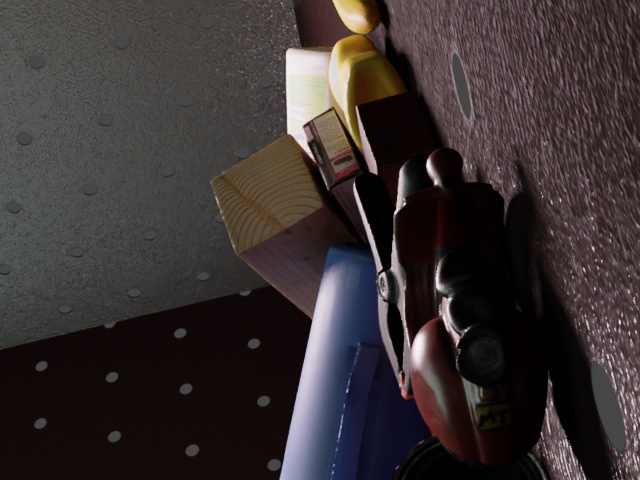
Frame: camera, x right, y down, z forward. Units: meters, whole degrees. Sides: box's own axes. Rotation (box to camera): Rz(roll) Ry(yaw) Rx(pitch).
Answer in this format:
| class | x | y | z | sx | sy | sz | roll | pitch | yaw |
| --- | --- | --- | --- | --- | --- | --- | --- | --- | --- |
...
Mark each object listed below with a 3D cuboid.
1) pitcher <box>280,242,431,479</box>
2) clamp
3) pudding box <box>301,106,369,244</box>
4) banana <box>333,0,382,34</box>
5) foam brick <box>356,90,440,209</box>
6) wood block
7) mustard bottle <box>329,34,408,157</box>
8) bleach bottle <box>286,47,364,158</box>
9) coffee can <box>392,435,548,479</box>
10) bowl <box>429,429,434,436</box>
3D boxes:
| class | x | y | z | sx | sy | sz | roll | pitch | yaw |
| --- | --- | --- | --- | --- | --- | --- | --- | --- | --- |
| pitcher | 0.041 | 0.129 | 0.918 | 0.149 | 0.144 | 0.243 | 15 | 98 | 55 |
| clamp | 0.057 | 0.024 | 0.763 | 0.120 | 0.039 | 0.171 | -147 | 54 | -77 |
| pudding box | 0.030 | -0.052 | 0.968 | 0.113 | 0.039 | 0.090 | 52 | -168 | -48 |
| banana | 0.027 | -0.250 | 1.023 | 0.069 | 0.037 | 0.198 | 77 | 179 | -52 |
| foam brick | 0.063 | -0.071 | 0.845 | 0.051 | 0.053 | 0.078 | 77 | 180 | -46 |
| wood block | -0.007 | 0.002 | 1.016 | 0.206 | 0.090 | 0.091 | 45 | -161 | -55 |
| mustard bottle | 0.042 | -0.139 | 0.991 | 0.191 | 0.058 | 0.096 | -106 | -2 | -69 |
| bleach bottle | 0.009 | -0.080 | 1.155 | 0.103 | 0.067 | 0.251 | 18 | 112 | 51 |
| coffee can | 0.106 | 0.211 | 0.723 | 0.103 | 0.103 | 0.140 | -104 | 1 | -50 |
| bowl | 0.110 | 0.129 | 0.805 | 0.162 | 0.055 | 0.162 | 167 | 89 | -89 |
